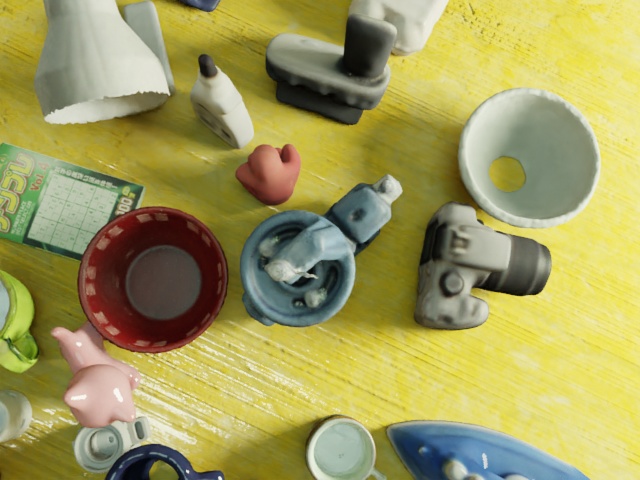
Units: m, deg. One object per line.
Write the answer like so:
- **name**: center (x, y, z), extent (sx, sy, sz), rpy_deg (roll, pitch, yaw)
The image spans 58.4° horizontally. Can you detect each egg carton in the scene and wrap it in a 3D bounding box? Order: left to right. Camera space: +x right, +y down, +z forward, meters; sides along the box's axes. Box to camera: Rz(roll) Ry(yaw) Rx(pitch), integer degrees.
- **egg carton**: center (0.105, -0.307, 0.711), extent (0.107, 0.069, 0.150), rpy_deg (27, 81, 1)

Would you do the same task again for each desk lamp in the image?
- **desk lamp**: center (-0.228, -0.202, 0.601), extent (0.118, 0.213, 0.203), rpy_deg (-15, 82, -5)

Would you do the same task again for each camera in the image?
- **camera**: center (0.186, 0.037, 0.646), extent (0.137, 0.101, 0.143), rpy_deg (11, 81, -1)

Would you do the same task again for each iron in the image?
- **iron**: center (0.194, 0.265, 0.590), extent (0.258, 0.141, 0.119), rpy_deg (26, 81, 1)

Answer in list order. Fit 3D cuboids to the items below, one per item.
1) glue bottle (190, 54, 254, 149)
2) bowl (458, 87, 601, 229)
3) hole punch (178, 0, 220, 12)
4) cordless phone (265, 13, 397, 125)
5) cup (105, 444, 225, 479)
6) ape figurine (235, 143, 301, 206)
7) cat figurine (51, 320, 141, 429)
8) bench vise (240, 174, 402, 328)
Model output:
- **glue bottle**: center (-0.111, -0.156, 0.622), extent (0.078, 0.173, 0.037), rpy_deg (41, 81, 4)
- **bowl**: center (0.237, -0.090, 0.682), extent (0.167, 0.074, 0.167), rpy_deg (1, 81, -3)
- **hole punch**: center (-0.161, -0.348, 0.690), extent (0.101, 0.091, 0.109), rpy_deg (20, 80, 0)
- **cordless phone**: center (0.013, -0.211, 0.632), extent (0.147, 0.185, 0.094), rpy_deg (14, 81, -1)
- **cup**: center (-0.154, 0.250, 0.595), extent (0.118, 0.095, 0.092), rpy_deg (-10, 82, -5)
- **ape figurine**: center (-0.059, -0.082, 0.654), extent (0.078, 0.092, 0.076), rpy_deg (-6, 81, -4)
- **cat figurine**: center (-0.238, 0.142, 0.595), extent (0.067, 0.117, 0.128), rpy_deg (-32, 84, -7)
- **bench vise**: center (-0.005, -0.004, 0.581), extent (0.121, 0.219, 0.207), rpy_deg (30, 81, 2)
